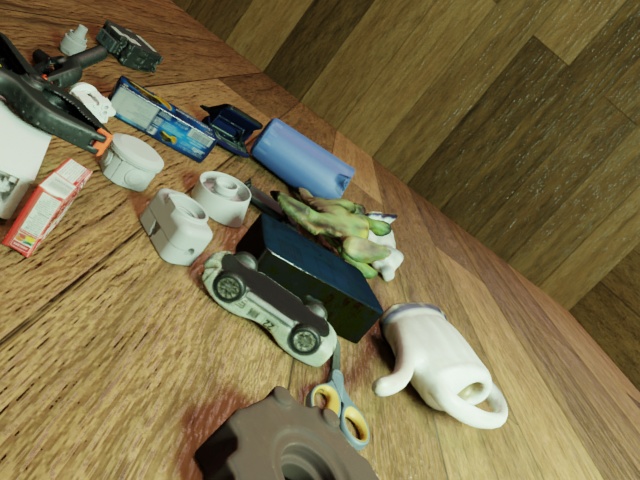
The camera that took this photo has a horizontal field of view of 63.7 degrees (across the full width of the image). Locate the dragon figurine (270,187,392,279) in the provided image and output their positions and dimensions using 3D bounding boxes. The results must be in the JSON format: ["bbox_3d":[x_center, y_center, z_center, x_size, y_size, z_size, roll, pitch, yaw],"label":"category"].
[{"bbox_3d":[0.003,-0.051,1.012,0.240,0.122,0.416,29,6,-47],"label":"dragon figurine"}]

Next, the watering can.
[{"bbox_3d":[0.162,0.182,0.791,0.344,0.103,0.229,26,20,-38],"label":"watering can"}]

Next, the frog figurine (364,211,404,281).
[{"bbox_3d":[0.133,0.021,1.202,0.136,0.122,0.161,24,57,-65],"label":"frog figurine"}]
